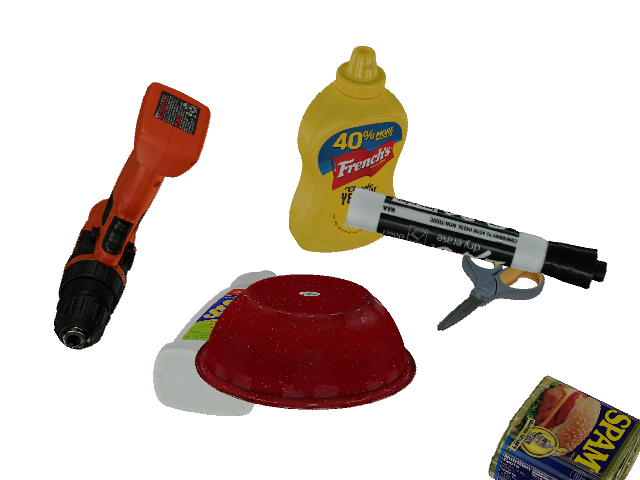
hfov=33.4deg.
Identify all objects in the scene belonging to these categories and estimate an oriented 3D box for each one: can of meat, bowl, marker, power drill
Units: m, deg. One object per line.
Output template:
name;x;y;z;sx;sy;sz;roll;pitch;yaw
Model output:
can of meat;0.186;0.157;0.799;0.084;0.057;0.101;25;41;25
bowl;-0.009;0.064;0.770;0.162;0.055;0.162;2;16;-1
marker;0.072;-0.001;0.495;0.121;0.020;0.020;15;2;7
power drill;-0.158;-0.022;0.871;0.057;0.188;0.184;25;31;-17

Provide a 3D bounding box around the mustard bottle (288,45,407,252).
mustard bottle;0.027;-0.080;0.918;0.096;0.192;0.058;-11;43;-20

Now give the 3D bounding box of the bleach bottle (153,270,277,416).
bleach bottle;-0.087;0.089;1.097;0.102;0.068;0.250;8;22;6

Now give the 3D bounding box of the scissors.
scissors;0.149;0.044;1.066;0.201;0.016;0.096;-11;38;-44
